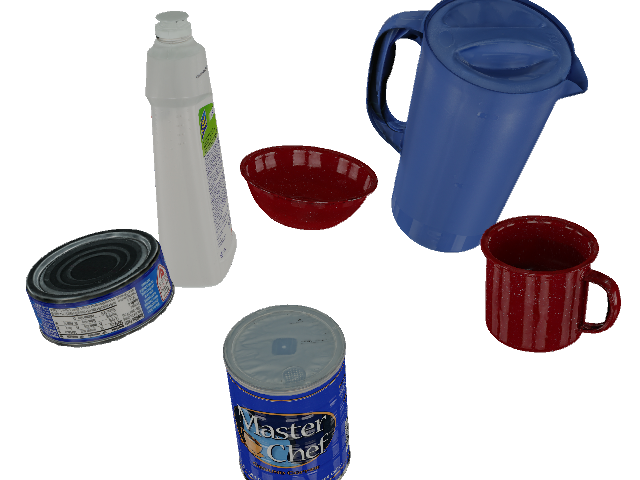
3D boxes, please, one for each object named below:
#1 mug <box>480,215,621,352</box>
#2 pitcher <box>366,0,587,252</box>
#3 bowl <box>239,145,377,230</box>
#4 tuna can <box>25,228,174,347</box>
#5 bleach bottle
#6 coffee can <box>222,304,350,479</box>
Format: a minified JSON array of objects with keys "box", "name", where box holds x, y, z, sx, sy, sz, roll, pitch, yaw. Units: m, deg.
[{"box":[0.186,0.040,0.863,0.117,0.081,0.093,16,36,31],"name":"mug"},{"box":[0.129,-0.104,0.998,0.144,0.149,0.243,-18,-34,-22],"name":"pitcher"},{"box":[-0.016,-0.056,1.245,0.162,0.055,0.162,6,27,-3],"name":"bowl"},{"box":[-0.135,0.027,0.653,0.086,0.034,0.086,-10,28,5],"name":"tuna can"},{"box":[-0.122,-0.086,0.976,0.068,0.251,0.102,0,29,4],"name":"bleach bottle"},{"box":[-0.027,0.141,0.929,0.103,0.140,0.103,-2,39,2],"name":"coffee can"}]
